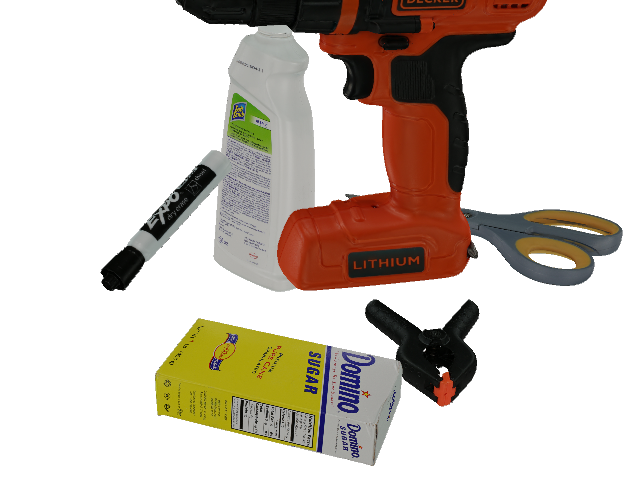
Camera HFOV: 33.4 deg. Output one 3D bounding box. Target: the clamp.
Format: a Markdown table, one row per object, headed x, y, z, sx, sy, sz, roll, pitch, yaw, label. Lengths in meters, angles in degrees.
| x | y | z | sx | sy | sz | roll | pitch | yaw | label |
| --- | --- | --- | --- | --- | --- | --- | --- | --- | --- |
| 0.122 | 0.105 | 1.075 | 0.120 | 0.039 | 0.171 | -9 | 31 | -9 | clamp |

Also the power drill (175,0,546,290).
| x | y | z | sx | sy | sz | roll | pitch | yaw | label |
| --- | --- | --- | --- | --- | --- | --- | --- | --- | --- |
| 0.018 | -0.066 | 0.540 | 0.184 | 0.188 | 0.057 | -4 | 32 | -12 | power drill |

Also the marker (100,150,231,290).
| x | y | z | sx | sy | sz | roll | pitch | yaw | label |
| --- | --- | --- | --- | --- | --- | --- | --- | --- | --- |
| -0.098 | -0.013 | 0.677 | 0.020 | 0.020 | 0.121 | 0 | 42 | 45 | marker |

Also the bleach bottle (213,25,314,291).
| x | y | z | sx | sy | sz | roll | pitch | yaw | label |
| --- | --- | --- | --- | --- | --- | --- | --- | --- | --- |
| -0.044 | -0.085 | 0.982 | 0.103 | 0.251 | 0.067 | 23 | 30 | 31 | bleach bottle |

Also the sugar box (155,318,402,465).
| x | y | z | sx | sy | sz | roll | pitch | yaw | label |
| --- | --- | --- | --- | --- | --- | --- | --- | --- | --- |
| -0.031 | 0.114 | 0.832 | 0.176 | 0.048 | 0.093 | 8 | 27 | 13 | sugar box |

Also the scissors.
| x | y | z | sx | sy | sz | roll | pitch | yaw | label |
| --- | --- | --- | --- | --- | --- | --- | --- | --- | --- |
| 0.109 | -0.003 | 0.752 | 0.202 | 0.016 | 0.096 | 5 | 30 | 11 | scissors |
